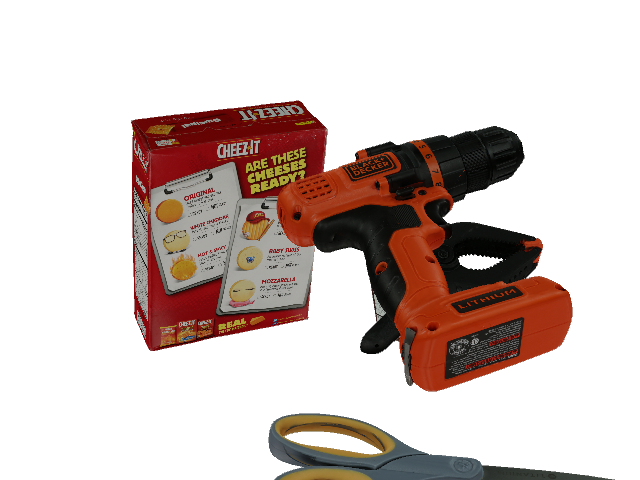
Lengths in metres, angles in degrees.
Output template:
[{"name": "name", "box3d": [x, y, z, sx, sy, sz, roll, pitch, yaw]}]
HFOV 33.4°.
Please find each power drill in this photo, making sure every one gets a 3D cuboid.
[{"name": "power drill", "box3d": [0.084, 0.001, 0.698, 0.184, 0.057, 0.188, -19, 43, -13]}]

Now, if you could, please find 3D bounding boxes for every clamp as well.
[{"name": "clamp", "box3d": [0.110, 0.033, 0.995, 0.210, 0.164, 0.036, -3, -43, -8]}]

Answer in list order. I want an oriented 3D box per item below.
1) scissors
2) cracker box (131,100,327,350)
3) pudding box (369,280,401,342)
[{"name": "scissors", "box3d": [0.060, 0.129, 0.545, 0.202, 0.016, 0.096, 11, 27, 20]}, {"name": "cracker box", "box3d": [-0.088, -0.014, 0.983, 0.164, 0.214, 0.072, -10, 36, -22]}, {"name": "pudding box", "box3d": [0.116, 0.083, 1.227, 0.114, 0.090, 0.039, 16, 46, 27]}]
